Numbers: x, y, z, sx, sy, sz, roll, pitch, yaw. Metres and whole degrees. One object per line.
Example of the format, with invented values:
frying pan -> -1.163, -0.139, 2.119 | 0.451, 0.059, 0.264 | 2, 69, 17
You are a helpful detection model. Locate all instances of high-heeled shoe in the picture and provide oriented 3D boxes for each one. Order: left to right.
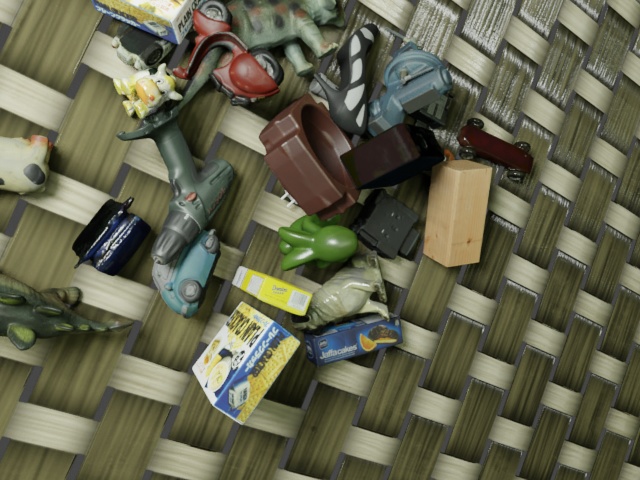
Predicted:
high-heeled shoe -> 0.086, -0.316, 1.042 | 0.145, 0.086, 0.249 | 46, 61, -10

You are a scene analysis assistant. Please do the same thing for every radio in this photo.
radio -> 0.145, -0.155, 1.012 | 0.229, 0.131, 0.073 | -18, 82, -63

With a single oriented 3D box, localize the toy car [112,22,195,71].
toy car -> -0.266, -0.372, 0.925 | 0.073, 0.056, 0.202 | 44, 77, -1

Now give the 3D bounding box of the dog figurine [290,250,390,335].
dog figurine -> 0.033, 0.100, 1.077 | 0.191, 0.172, 0.121 | -11, 114, 10

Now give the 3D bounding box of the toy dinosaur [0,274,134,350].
toy dinosaur -> -0.508, 0.079, 0.779 | 0.471, 0.199, 0.105 | 16, 84, -25

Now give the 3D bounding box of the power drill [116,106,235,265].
power drill -> -0.242, -0.102, 0.886 | 0.207, 0.086, 0.232 | 60, 42, -24

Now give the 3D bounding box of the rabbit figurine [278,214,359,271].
rabbit figurine -> -0.002, -0.003, 1.002 | 0.159, 0.170, 0.121 | -9, 96, -23

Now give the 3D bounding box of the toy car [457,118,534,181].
toy car -> 0.398, -0.202, 1.222 | 0.202, 0.053, 0.089 | 19, 76, -19

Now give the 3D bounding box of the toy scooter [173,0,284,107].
toy scooter -> -0.156, -0.282, 0.871 | 0.135, 0.075, 0.184 | -45, 97, -2

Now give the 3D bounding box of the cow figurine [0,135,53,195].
cow figurine -> -0.524, -0.109, 0.825 | 0.195, 0.085, 0.127 | 5, 85, -24

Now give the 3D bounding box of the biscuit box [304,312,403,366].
biscuit box -> 0.069, 0.201, 1.105 | 0.203, 0.059, 0.062 | -11, 98, -22

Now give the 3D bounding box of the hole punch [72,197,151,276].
hole punch -> -0.339, 0.002, 0.895 | 0.092, 0.116, 0.142 | 44, 77, -28

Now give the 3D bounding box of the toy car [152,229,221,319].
toy car -> -0.240, 0.051, 0.945 | 0.103, 0.109, 0.161 | 18, 77, -5

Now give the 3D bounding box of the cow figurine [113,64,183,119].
cow figurine -> -0.269, -0.245, 0.874 | 0.098, 0.168, 0.068 | -31, 118, -23

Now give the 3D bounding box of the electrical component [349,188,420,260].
electrical component -> 0.142, -0.027, 1.123 | 0.134, 0.058, 0.115 | 34, 82, -21

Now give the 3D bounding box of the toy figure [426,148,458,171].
toy figure -> 0.254, -0.173, 1.161 | 0.154, 0.064, 0.058 | 19, 49, -28

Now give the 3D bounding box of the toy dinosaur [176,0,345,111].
toy dinosaur -> -0.112, -0.374, 0.967 | 0.405, 0.131, 0.192 | -24, 89, -15

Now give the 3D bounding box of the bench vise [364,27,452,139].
bench vise -> 0.160, -0.309, 1.070 | 0.129, 0.224, 0.240 | 28, 52, -27

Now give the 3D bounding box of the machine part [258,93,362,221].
machine part -> -0.010, -0.150, 0.979 | 0.087, 0.201, 0.201 | -31, 109, 27

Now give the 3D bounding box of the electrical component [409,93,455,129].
electrical component -> 0.232, -0.269, 1.151 | 0.075, 0.048, 0.119 | 26, 82, -21
